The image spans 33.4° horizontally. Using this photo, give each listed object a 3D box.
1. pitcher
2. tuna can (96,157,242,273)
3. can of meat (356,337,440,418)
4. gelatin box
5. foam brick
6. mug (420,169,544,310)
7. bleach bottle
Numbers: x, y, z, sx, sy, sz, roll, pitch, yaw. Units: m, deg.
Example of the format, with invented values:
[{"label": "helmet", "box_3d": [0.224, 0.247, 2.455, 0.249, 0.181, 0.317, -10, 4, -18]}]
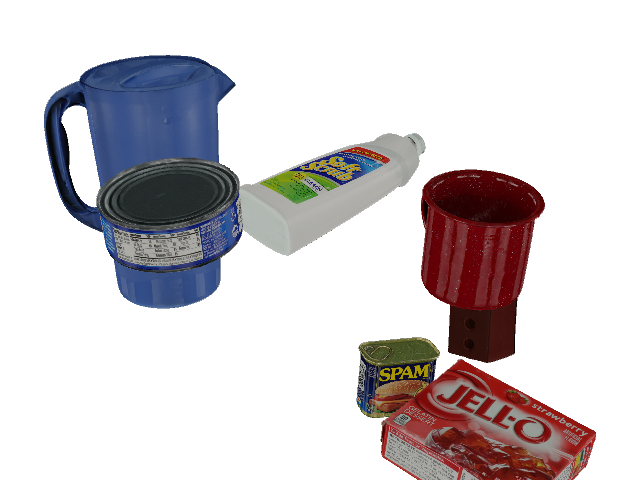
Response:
[{"label": "pitcher", "box_3d": [-0.173, -0.057, 1.076, 0.149, 0.243, 0.144, 11, 27, 26]}, {"label": "tuna can", "box_3d": [-0.090, -0.016, 0.644, 0.086, 0.034, 0.086, -3, 31, 2]}, {"label": "can of meat", "box_3d": [0.098, 0.178, 1.383, 0.102, 0.084, 0.057, -3, 24, -17]}, {"label": "gelatin box", "box_3d": [0.088, 0.107, 0.565, 0.089, 0.030, 0.073, 28, 40, 31]}, {"label": "foam brick", "box_3d": [0.169, 0.081, 1.107, 0.053, 0.078, 0.051, 12, 17, 41]}, {"label": "mug", "box_3d": [0.116, -0.005, 0.843, 0.093, 0.081, 0.117, -15, 35, -29]}, {"label": "bleach bottle", "box_3d": [0.024, -0.073, 1.288, 0.250, 0.068, 0.103, -30, 45, -31]}]
